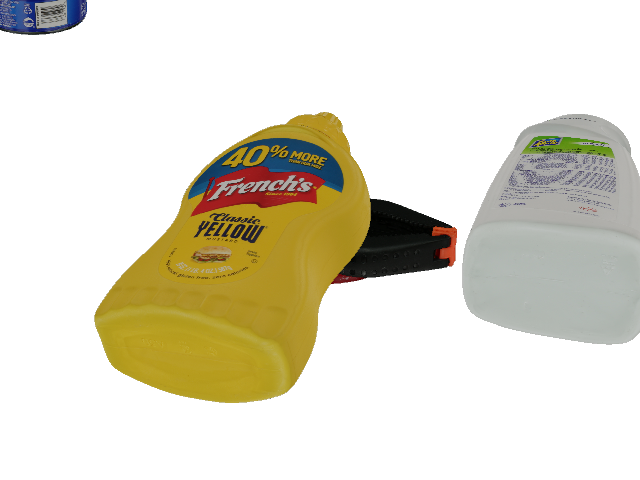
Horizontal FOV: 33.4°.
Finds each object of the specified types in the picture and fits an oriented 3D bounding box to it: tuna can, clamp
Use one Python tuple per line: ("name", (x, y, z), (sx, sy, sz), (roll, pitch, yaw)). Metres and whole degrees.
("tuna can", (-0.229, -0.196, 0.848), (0.086, 0.034, 0.086), (4, 35, -3))
("clamp", (0.001, -0.012, 0.831), (0.210, 0.036, 0.164), (4, 29, 7))

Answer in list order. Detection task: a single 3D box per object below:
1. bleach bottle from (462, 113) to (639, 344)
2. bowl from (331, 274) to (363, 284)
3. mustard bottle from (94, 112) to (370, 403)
("bleach bottle", (0.158, -0.027, 0.659), (0.103, 0.068, 0.250), (8, 26, 17))
("bowl", (0.013, 0.007, 1.105), (0.162, 0.055, 0.162), (-4, 13, 1))
("mustard bottle", (-0.027, -0.006, 0.534), (0.096, 0.058, 0.191), (4, 40, 22))
